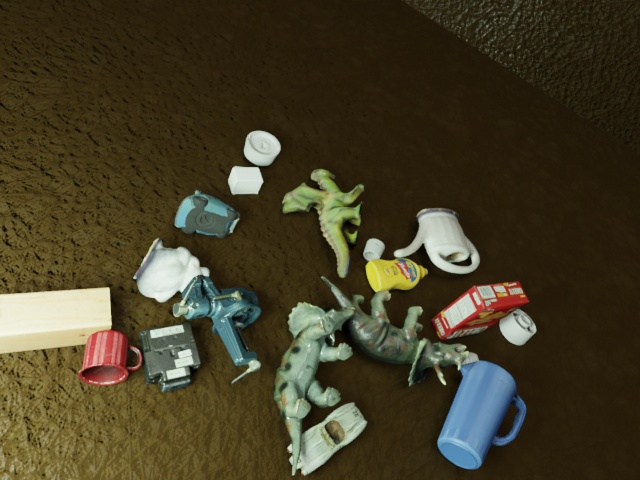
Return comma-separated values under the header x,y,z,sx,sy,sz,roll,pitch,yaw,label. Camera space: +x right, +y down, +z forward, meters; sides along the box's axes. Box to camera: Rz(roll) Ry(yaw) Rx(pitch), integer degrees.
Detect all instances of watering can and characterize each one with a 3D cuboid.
x,y,z,sx,sy,sz,roll,pitch,yaw,label
0.356,-0.005,1.601,0.346,0.102,0.229,12,50,-28,watering can

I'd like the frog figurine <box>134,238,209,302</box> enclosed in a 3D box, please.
x,y,z,sx,sy,sz,roll,pitch,yaw,label
-0.340,0.084,1.203,0.158,0.122,0.138,29,79,-14,frog figurine

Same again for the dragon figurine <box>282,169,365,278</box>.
x,y,z,sx,sy,sz,roll,pitch,yaw,label
0.005,-0.077,1.525,0.243,0.119,0.420,12,46,6,dragon figurine
